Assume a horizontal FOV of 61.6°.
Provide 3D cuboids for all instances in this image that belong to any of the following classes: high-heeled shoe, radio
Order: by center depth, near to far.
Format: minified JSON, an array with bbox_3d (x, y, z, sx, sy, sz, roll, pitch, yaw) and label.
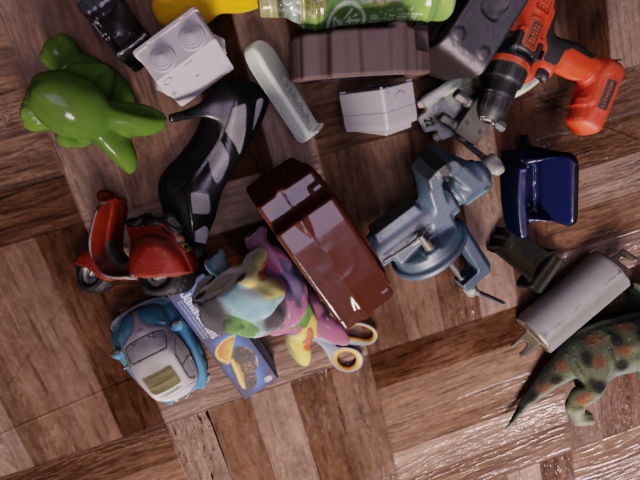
[{"bbox_3d":[0.207,-0.318,0.679,0.073,0.131,0.229,28,99,-20],"label":"radio"},{"bbox_3d":[-0.134,-0.089,0.723,0.145,0.086,0.248,-22,132,-37],"label":"high-heeled shoe"}]

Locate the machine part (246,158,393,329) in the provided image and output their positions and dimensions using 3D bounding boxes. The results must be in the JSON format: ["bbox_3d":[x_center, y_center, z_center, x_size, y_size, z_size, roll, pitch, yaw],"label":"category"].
[{"bbox_3d":[-0.001,-0.002,0.689,0.087,0.201,0.201,-34,110,-3],"label":"machine part"}]

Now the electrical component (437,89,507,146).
[{"bbox_3d":[0.208,-0.161,0.727,0.094,0.021,0.063,26,105,-22],"label":"electrical component"}]

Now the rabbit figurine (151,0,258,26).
[{"bbox_3d":[-0.135,-0.327,0.631,0.162,0.122,0.173,15,117,-25],"label":"rabbit figurine"}]

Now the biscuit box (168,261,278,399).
[{"bbox_3d":[-0.138,0.129,0.774,0.063,0.059,0.202,-32,109,-1],"label":"biscuit box"}]

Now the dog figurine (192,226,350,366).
[{"bbox_3d":[-0.052,0.099,0.712,0.108,0.192,0.219,-33,114,16],"label":"dog figurine"}]

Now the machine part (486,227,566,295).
[{"bbox_3d":[0.326,0.030,0.856,0.139,0.039,0.084,35,102,-20],"label":"machine part"}]

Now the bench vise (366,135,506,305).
[{"bbox_3d":[0.187,-0.011,0.771,0.223,0.129,0.240,-43,120,-3],"label":"bench vise"}]

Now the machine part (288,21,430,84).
[{"bbox_3d":[0.044,-0.223,0.655,0.179,0.179,0.056,-7,104,-10],"label":"machine part"}]

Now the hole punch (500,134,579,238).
[{"bbox_3d":[0.297,-0.071,0.777,0.092,0.116,0.142,-17,111,-14],"label":"hole punch"}]

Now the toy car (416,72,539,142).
[{"bbox_3d":[0.226,-0.213,0.753,0.202,0.056,0.073,-32,110,-2],"label":"toy car"}]

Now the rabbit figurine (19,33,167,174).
[{"bbox_3d":[-0.268,-0.142,0.609,0.159,0.170,0.121,34,97,-18],"label":"rabbit figurine"}]

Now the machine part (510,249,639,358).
[{"bbox_3d":[0.409,0.100,0.872,0.243,0.079,0.079,-42,110,2],"label":"machine part"}]

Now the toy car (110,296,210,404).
[{"bbox_3d":[-0.222,0.168,0.746,0.109,0.103,0.161,-25,107,-3],"label":"toy car"}]

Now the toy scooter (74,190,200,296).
[{"bbox_3d":[-0.241,0.002,0.695,0.184,0.075,0.135,0,94,18],"label":"toy scooter"}]

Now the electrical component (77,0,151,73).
[{"bbox_3d":[-0.244,-0.263,0.628,0.048,0.075,0.119,-38,97,0],"label":"electrical component"}]

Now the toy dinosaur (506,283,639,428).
[{"bbox_3d":[0.486,0.181,0.897,0.405,0.131,0.192,-20,97,-1],"label":"toy dinosaur"}]
